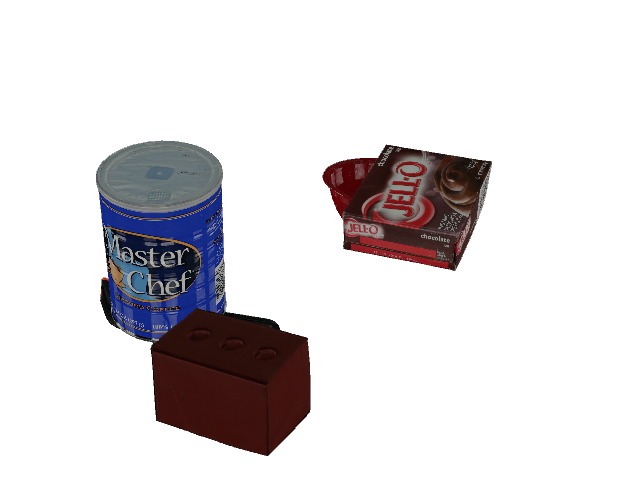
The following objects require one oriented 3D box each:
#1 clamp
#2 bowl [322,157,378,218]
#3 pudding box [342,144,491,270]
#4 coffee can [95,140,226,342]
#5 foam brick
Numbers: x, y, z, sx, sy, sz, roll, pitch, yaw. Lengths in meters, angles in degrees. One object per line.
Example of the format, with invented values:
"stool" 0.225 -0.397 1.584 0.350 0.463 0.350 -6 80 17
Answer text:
"clamp" -0.171 0.088 1.154 0.210 0.036 0.164 18 21 27
"bowl" 0.080 -0.035 1.118 0.162 0.055 0.162 6 22 -3
"pudding box" 0.076 -0.028 0.826 0.090 0.039 0.113 12 35 16
"coffee can" -0.132 0.001 0.906 0.103 0.140 0.103 1 35 -1
"foam brick" -0.051 0.080 0.614 0.078 0.051 0.052 13 27 22
